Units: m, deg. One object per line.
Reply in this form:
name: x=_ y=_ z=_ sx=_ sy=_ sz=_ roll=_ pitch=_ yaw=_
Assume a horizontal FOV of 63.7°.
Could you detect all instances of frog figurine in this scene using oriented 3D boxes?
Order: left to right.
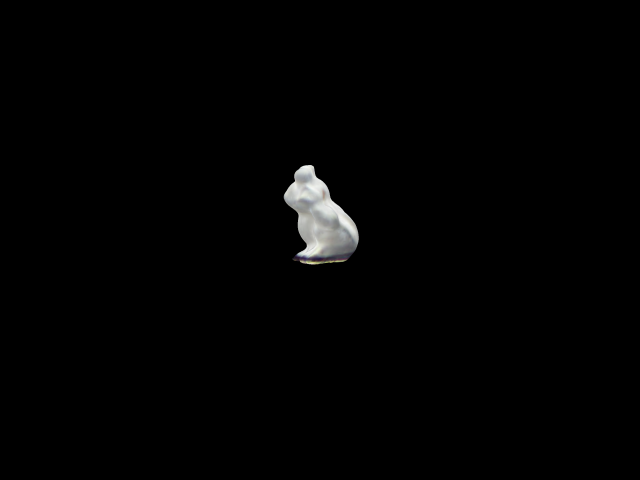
frog figurine: x=0.003 y=-0.043 z=0.850 sx=0.122 sy=0.159 sz=0.137 roll=0 pitch=1 yaw=5
